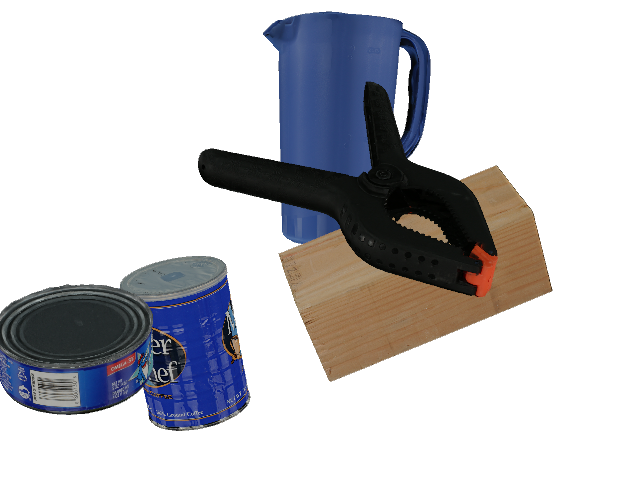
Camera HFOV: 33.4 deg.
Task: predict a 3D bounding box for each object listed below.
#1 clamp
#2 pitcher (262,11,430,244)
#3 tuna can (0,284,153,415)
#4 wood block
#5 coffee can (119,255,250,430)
[{"bbox_3d":[0.029,-0.029,0.710,0.164,0.036,0.210,-22,48,-25],"label":"clamp"},{"bbox_3d":[0.026,-0.119,1.141,0.149,0.243,0.144,5,7,22],"label":"pitcher"},{"bbox_3d":[-0.135,0.059,0.590,0.086,0.034,0.086,2,27,-1],"label":"tuna can"},{"bbox_3d":[0.080,0.028,0.919,0.206,0.091,0.090,-22,33,0],"label":"wood block"},{"bbox_3d":[-0.130,0.098,1.034,0.103,0.140,0.103,-8,18,2],"label":"coffee can"}]
